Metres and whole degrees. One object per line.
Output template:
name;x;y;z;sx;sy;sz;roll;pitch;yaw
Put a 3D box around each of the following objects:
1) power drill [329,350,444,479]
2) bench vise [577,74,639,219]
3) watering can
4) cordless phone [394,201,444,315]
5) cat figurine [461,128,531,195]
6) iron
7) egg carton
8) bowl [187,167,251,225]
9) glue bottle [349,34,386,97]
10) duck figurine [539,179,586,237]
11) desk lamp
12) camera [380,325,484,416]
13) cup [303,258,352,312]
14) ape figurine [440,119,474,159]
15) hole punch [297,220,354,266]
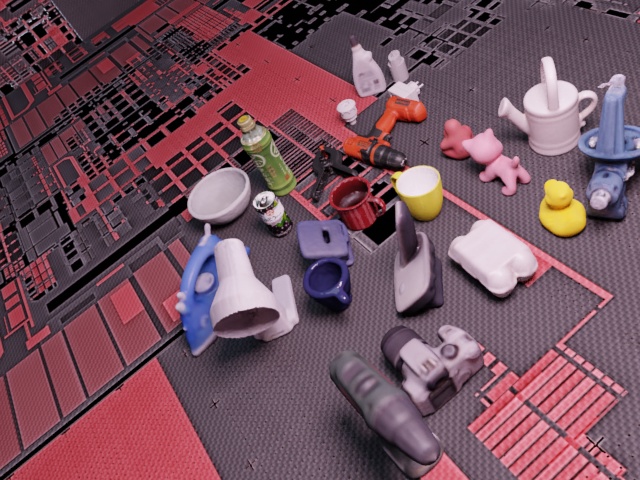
power drill;0.109;0.264;0.829;0.076;0.209;0.228;-41;46;-10
bench vise;0.508;-0.154;0.974;0.121;0.220;0.207;-7;50;22
watering can;0.443;-0.263;1.119;0.173;0.195;0.100;-25;46;6
cordless phone;0.156;0.032;1.019;0.094;0.186;0.147;-14;48;17
cat figurine;0.347;-0.165;1.137;0.067;0.118;0.127;-41;46;-10
iron;-0.244;0.097;1.197;0.118;0.142;0.258;-1;52;26
egg carton;0.308;0.031;1.024;0.107;0.070;0.150;-38;46;-7
bowl;-0.235;-0.094;1.403;0.167;0.075;0.167;-14;48;16
glue bottle;0.110;-0.447;1.459;0.078;0.174;0.037;-13;48;17
duck figurine;0.433;-0.064;1.030;0.077;0.086;0.104;-21;46;10
desk lamp;-0.130;0.108;1.079;0.118;0.214;0.203;-23;46;8
camera;0.171;0.187;0.939;0.143;0.101;0.136;-39;46;-8
cup;0.032;0.101;1.087;0.092;0.095;0.117;-38;46;-7
ape figurine;0.293;-0.223;1.233;0.078;0.092;0.076;-26;45;5
hole punch;0.011;0.004;1.183;0.101;0.091;0.108;-22;46;9
